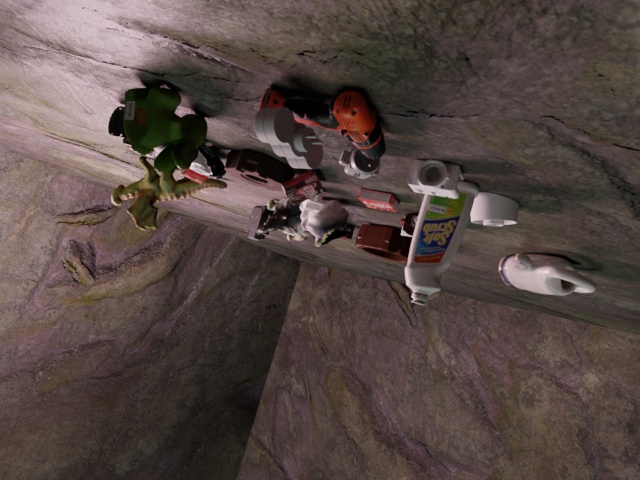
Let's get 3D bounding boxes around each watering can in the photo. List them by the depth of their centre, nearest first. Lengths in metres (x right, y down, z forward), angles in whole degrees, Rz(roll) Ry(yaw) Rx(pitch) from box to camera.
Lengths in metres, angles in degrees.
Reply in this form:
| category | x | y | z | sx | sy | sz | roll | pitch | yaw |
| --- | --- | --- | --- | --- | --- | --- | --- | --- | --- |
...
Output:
| category | x | y | z | sx | sy | sz | roll | pitch | yaw |
| --- | --- | --- | --- | --- | --- | --- | --- | --- | --- |
| watering can | 0.577 | 0.081 | 1.385 | 0.345 | 0.105 | 0.224 | 20 | 173 | -27 |

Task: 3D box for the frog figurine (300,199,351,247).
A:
| category | x | y | z | sx | sy | sz | roll | pitch | yaw |
| --- | --- | --- | --- | --- | --- | --- | --- | --- | --- |
| frog figurine | 0.005 | -0.076 | 1.508 | 0.162 | 0.137 | 0.121 | 60 | -176 | 22 |

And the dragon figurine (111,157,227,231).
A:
| category | x | y | z | sx | sy | sz | roll | pitch | yaw |
| --- | --- | --- | --- | --- | --- | --- | --- | --- | --- |
| dragon figurine | -0.529 | -0.139 | 1.723 | 0.412 | 0.245 | 0.120 | 16 | 166 | 19 |
